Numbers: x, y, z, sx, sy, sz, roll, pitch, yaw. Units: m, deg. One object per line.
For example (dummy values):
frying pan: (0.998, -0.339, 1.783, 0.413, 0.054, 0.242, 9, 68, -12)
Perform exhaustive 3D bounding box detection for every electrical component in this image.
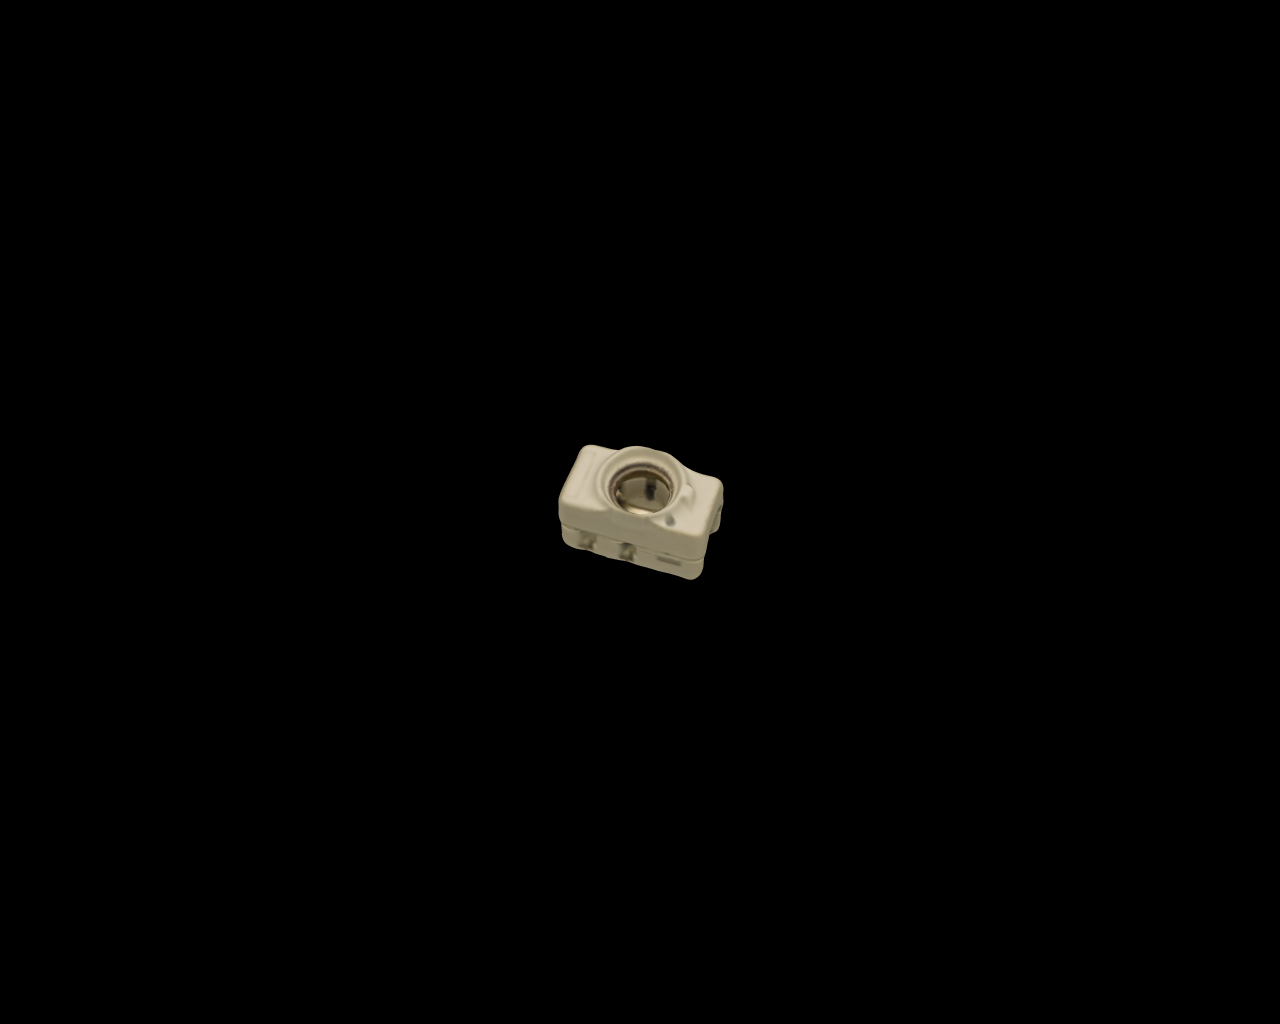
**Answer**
electrical component: (0.001, -0.003, 0.650, 0.089, 0.050, 0.055, 15, -35, 11)
